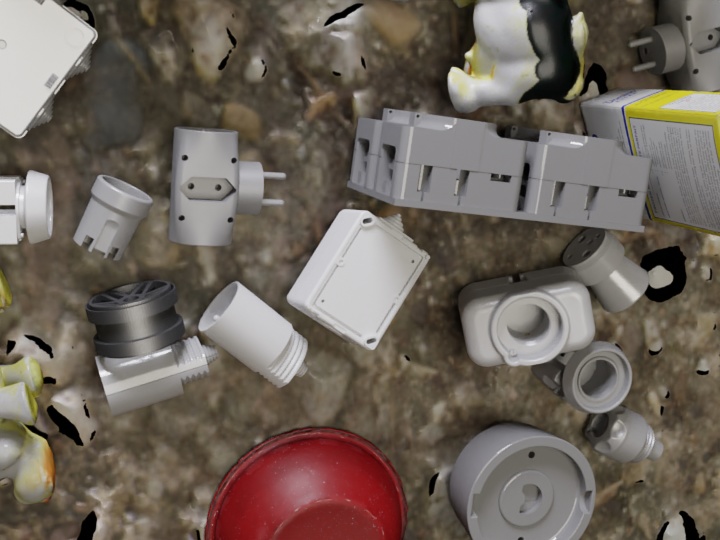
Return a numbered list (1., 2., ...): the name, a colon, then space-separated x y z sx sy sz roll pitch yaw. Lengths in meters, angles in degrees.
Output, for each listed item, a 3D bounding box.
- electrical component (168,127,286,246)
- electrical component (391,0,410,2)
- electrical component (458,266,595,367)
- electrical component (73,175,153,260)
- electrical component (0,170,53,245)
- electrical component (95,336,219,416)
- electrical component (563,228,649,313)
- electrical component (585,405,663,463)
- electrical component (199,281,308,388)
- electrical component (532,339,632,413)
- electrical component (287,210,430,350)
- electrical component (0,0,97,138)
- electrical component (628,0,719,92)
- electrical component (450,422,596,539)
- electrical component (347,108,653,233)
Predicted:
1. electrical component: -0.090 -0.057 0.739 0.079 0.043 0.077 1 101 -18
2. electrical component: 0.026 -0.225 0.744 0.044 0.044 0.065 22 89 -20
3. electrical component: 0.124 0.036 0.803 0.095 0.059 0.053 -11 103 5
4. electrical component: -0.167 -0.035 0.722 0.040 0.040 0.046 25 99 -21
5. electrical component: -0.230 -0.041 0.697 0.055 0.048 0.066 -1 101 -10
6. electrical component: -0.139 0.069 0.749 0.081 0.043 0.043 -17 106 -14
7. electrical component: 0.192 -0.001 0.840 0.055 0.045 0.045 44 86 -20
8. electrical component: 0.219 0.137 0.877 0.062 0.043 0.043 26 92 -21
9. electrical component: -0.070 0.050 0.767 0.081 0.043 0.043 40 87 -21
10. electrical component: 0.177 0.079 0.845 0.078 0.057 0.058 40 87 -21
11. electrical component: 0.000 0.000 0.774 0.062 0.061 0.096 34 83 -19
12. electrical component: -0.225 -0.141 0.675 0.100 0.048 0.099 37 88 -20
13. electrical component: 0.241 -0.171 0.822 0.079 0.043 0.077 -17 106 -14
14. electrical component: 0.122 0.172 0.844 0.108 0.060 0.108 -4 102 -17
15. electrical component: 0.098 -0.073 0.763 0.186 0.105 0.060 5 99 -19
